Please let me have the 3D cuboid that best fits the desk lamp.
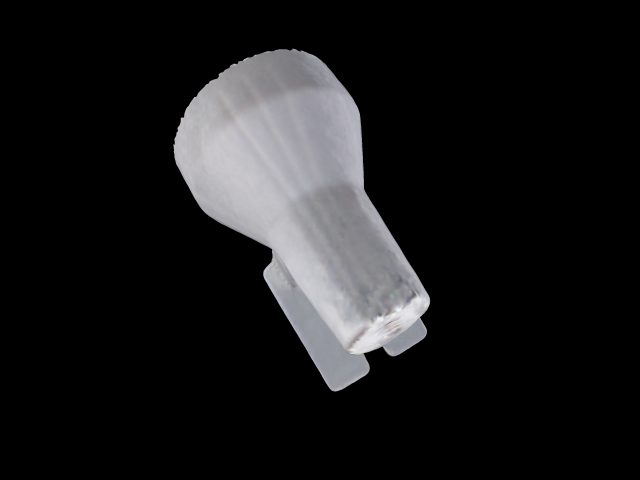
[{"bbox_3d":[0.004,0.001,0.400,0.118,0.213,0.203,-31,82,-4],"label":"desk lamp"}]
